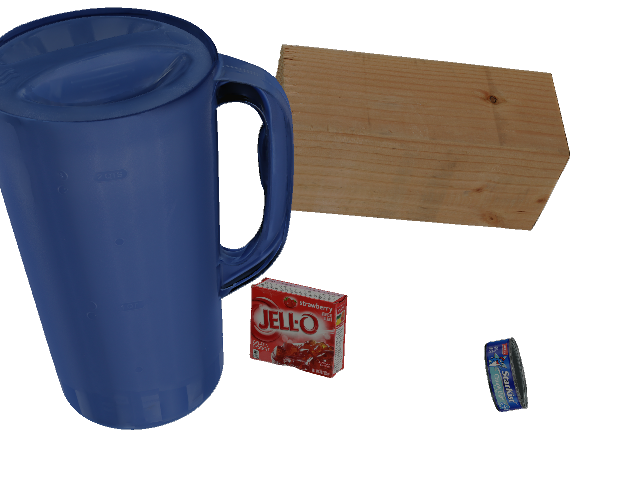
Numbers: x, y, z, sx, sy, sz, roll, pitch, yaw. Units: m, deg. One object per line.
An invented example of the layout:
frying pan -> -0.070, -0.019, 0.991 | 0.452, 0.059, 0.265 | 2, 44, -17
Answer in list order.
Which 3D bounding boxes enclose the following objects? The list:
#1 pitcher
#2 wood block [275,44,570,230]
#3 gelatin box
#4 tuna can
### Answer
pitcher -> -0.108, -0.006, 0.638 | 0.149, 0.243, 0.144 | 28, 46, 34
wood block -> 0.067, -0.076, 0.798 | 0.206, 0.091, 0.090 | 5, -38, -9
gelatin box -> -0.021, 0.079, 0.976 | 0.089, 0.073, 0.030 | 11, 19, 25
tuna can -> 0.221, 0.160, 1.274 | 0.034, 0.086, 0.086 | -12, -4, 16
